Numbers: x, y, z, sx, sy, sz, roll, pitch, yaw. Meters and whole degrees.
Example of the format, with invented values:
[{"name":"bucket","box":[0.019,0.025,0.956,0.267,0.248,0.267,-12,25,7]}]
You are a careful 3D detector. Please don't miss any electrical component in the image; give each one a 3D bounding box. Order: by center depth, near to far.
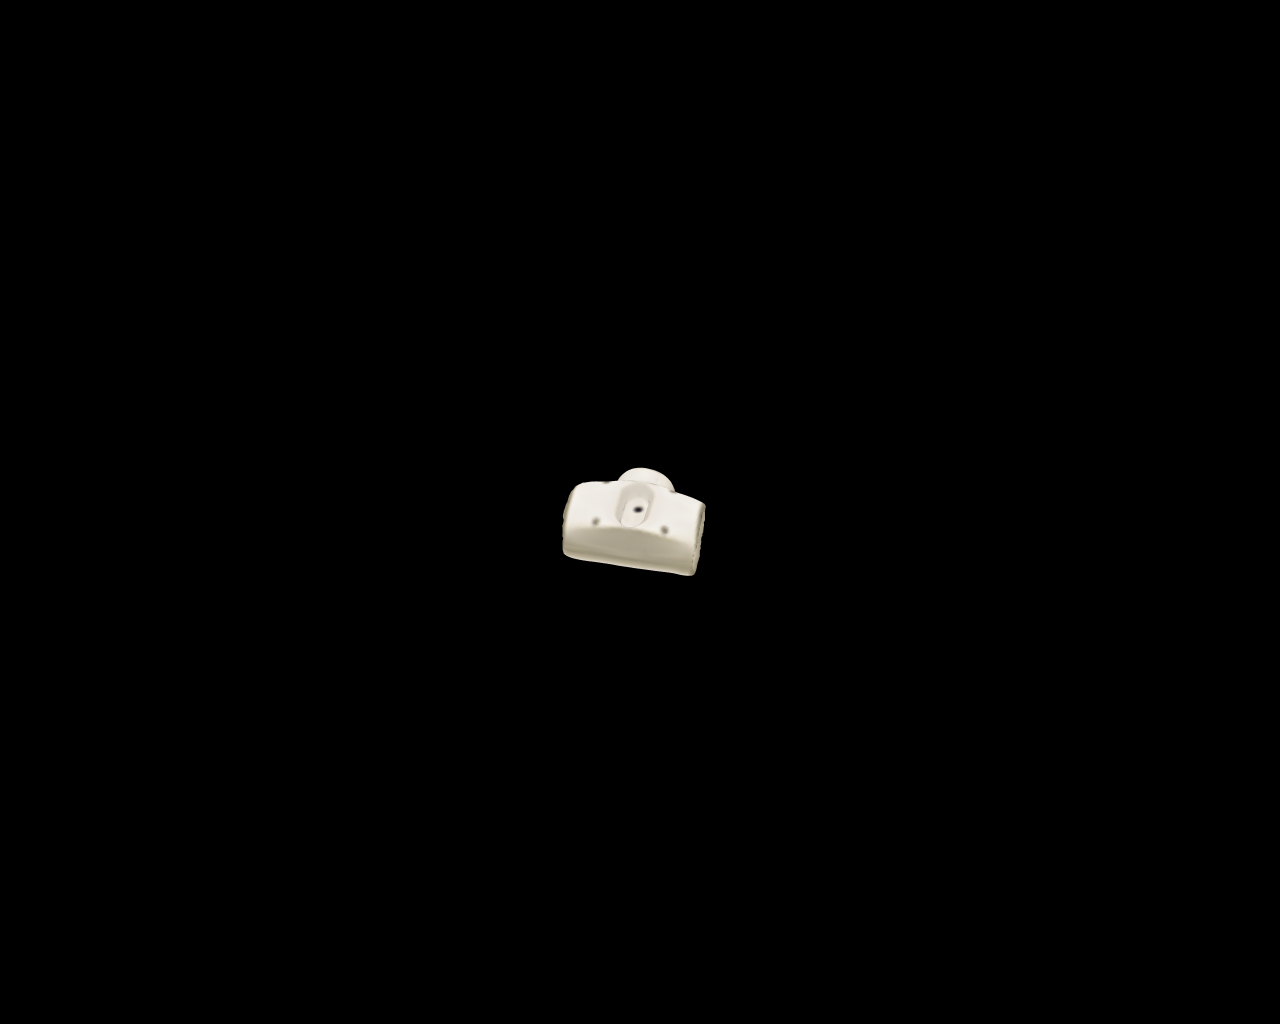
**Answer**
[{"name":"electrical component","box":[0.001,-0.003,0.650,0.077,0.079,0.043,9,-43,8]}]
